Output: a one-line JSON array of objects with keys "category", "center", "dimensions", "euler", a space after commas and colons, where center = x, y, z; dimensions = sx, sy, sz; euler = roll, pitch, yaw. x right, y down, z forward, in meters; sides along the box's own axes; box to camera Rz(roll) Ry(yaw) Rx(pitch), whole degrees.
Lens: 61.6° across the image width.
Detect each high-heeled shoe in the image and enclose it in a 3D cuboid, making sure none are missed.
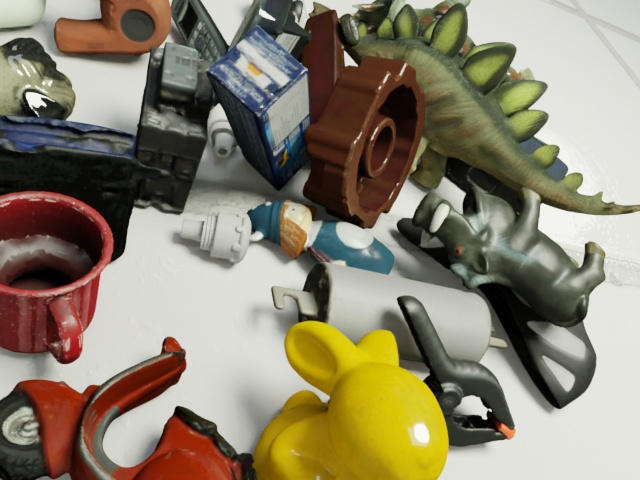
[{"category": "high-heeled shoe", "center": [0.182, 0.074, 0.592], "dimensions": [0.249, 0.086, 0.145], "euler": [21, 73, 11]}]

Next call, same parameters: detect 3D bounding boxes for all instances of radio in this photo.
[{"category": "radio", "center": [0.232, -0.129, 0.773], "dimensions": [0.230, 0.073, 0.131], "euler": [39, 45, 8]}]

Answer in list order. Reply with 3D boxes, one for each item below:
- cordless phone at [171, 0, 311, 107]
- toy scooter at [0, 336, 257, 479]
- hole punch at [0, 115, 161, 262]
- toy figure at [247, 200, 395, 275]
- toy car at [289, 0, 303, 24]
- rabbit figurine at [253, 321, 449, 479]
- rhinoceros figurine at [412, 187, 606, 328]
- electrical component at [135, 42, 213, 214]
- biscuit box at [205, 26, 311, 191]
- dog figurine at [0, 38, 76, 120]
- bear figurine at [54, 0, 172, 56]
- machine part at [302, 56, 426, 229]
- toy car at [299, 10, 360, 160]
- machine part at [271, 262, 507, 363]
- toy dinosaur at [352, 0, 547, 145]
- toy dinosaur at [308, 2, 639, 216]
[{"category": "cordless phone", "center": [-0.109, -0.260, 0.634], "dimensions": [0.089, 0.146, 0.184], "euler": [-15, 65, -45]}, {"category": "toy scooter", "center": [-0.109, 0.135, 0.352], "dimensions": [0.184, 0.075, 0.135], "euler": [36, 43, 9]}, {"category": "hole punch", "center": [-0.209, -0.051, 0.429], "dimensions": [0.142, 0.115, 0.092], "euler": [5, 43, -27]}, {"category": "toy figure", "center": [-0.002, -0.001, 0.543], "dimensions": [0.154, 0.057, 0.064], "euler": [26, 6, -6]}, {"category": "toy car", "center": [-0.067, -0.291, 0.754], "dimensions": [0.073, 0.056, 0.202], "euler": [12, 47, -12]}, {"category": "rabbit figurine", "center": [0.028, 0.133, 0.360], "dimensions": [0.122, 0.173, 0.162], "euler": [11, 53, -16]}, {"category": "rhinoceros figurine", "center": [0.183, 0.011, 0.536], "dimensions": [0.190, 0.073, 0.112], "euler": [35, 78, 6]}, {"category": "electrical component", "center": [-0.139, -0.109, 0.499], "dimensions": [0.058, 0.134, 0.115], "euler": [8, 49, -23]}, {"category": "biscuit box", "center": [-0.048, -0.113, 0.514], "dimensions": [0.063, 0.202, 0.059], "euler": [43, 82, 7]}, {"category": "dog figurine", "center": [-0.317, -0.120, 0.428], "dimensions": [0.190, 0.172, 0.121], "euler": [24, 72, -43]}, {"category": "bear figurine", "center": [-0.232, -0.304, 0.626], "dimensions": [0.132, 0.120, 0.196], "euler": [3, 50, -23]}, {"category": "machine part", "center": [0.050, -0.099, 0.562], "dimensions": [0.056, 0.179, 0.179], "euler": [23, 39, 26]}, {"category": "toy car", "center": [0.006, -0.186, 0.651], "dimensions": [0.053, 0.089, 0.202], "euler": [31, 54, -55]}, {"category": "machine part", "center": [0.070, 0.072, 0.504], "dimensions": [0.243, 0.079, 0.079], "euler": [12, 48, -19]}, {"category": "toy dinosaur", "center": [0.215, -0.283, 0.870], "dimensions": [0.192, 0.131, 0.405], "euler": [-30, 76, -30]}, {"category": "toy dinosaur", "center": [0.157, -0.158, 0.652], "dimensions": [0.472, 0.198, 0.105], "euler": [47, 27, 14]}]
